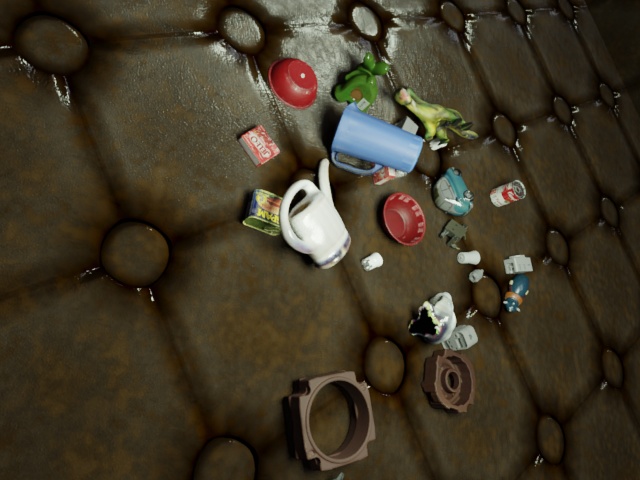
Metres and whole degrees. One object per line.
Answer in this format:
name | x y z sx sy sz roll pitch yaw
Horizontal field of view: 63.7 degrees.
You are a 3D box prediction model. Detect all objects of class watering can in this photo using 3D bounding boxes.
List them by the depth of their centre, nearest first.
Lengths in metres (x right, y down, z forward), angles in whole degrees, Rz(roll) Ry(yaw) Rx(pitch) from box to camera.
watering can | 0.004 -0.067 1.334 0.222 0.103 0.355 57 35 -17

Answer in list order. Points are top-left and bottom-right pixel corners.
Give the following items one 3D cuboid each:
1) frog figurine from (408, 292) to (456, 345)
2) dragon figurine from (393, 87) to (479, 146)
frog figurine | 0.345 0.220 1.466 0.160 0.123 0.135 -11 114 -45
dragon figurine | 0.368 -0.426 1.688 0.411 0.120 0.246 -4 53 -54
